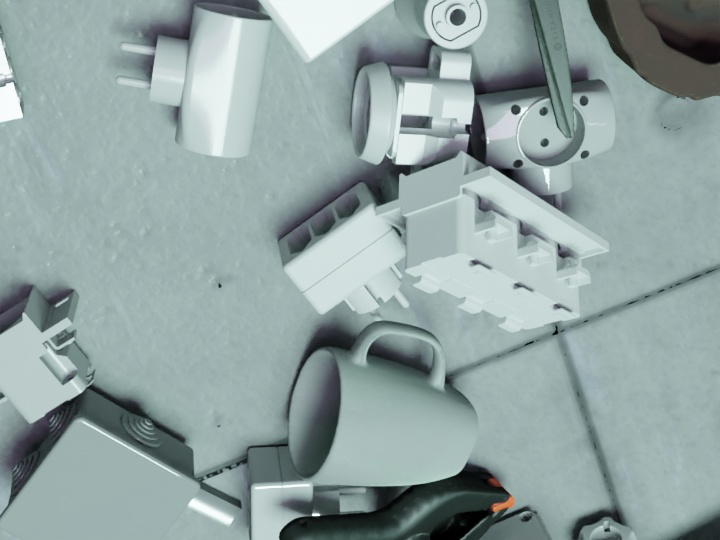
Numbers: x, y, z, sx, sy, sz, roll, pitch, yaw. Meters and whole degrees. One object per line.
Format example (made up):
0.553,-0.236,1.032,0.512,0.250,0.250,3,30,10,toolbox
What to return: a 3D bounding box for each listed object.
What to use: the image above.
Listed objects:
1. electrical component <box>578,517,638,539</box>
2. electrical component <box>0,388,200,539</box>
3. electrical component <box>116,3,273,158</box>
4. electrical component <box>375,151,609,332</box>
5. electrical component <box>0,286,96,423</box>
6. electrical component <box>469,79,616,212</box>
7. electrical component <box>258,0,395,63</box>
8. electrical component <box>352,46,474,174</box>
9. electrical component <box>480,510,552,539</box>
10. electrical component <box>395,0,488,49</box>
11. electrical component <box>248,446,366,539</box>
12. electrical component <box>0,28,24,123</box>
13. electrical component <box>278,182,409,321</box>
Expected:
0.178,0.209,0.763,0.043,0.043,0.062,-18,127,-1,electrical component
-0.159,0.133,0.664,0.100,0.048,0.099,35,101,-20,electrical component
-0.093,-0.108,0.593,0.079,0.043,0.077,8,110,-11,electrical component
0.078,-0.011,0.617,0.079,0.063,0.121,-18,150,39,electrical component
-0.196,0.052,0.642,0.081,0.042,0.063,-32,113,5,electrical component
0.108,-0.069,0.639,0.077,0.044,0.079,-8,113,-6,electrical component
-0.007,-0.167,0.548,0.109,0.108,0.056,-35,115,6,electrical component
0.028,-0.088,0.613,0.057,0.058,0.078,1,111,-13,electrical component
0.092,0.230,0.722,0.109,0.108,0.056,-23,116,1,electrical component
0.046,-0.143,0.588,0.044,0.065,0.044,-3,112,-8,electrical component
-0.034,0.154,0.704,0.077,0.047,0.065,-2,112,-8,electrical component
-0.214,-0.100,0.577,0.055,0.048,0.066,-14,113,-11,electrical component
0.000,0.000,0.648,0.066,0.047,0.076,-35,112,6,electrical component
